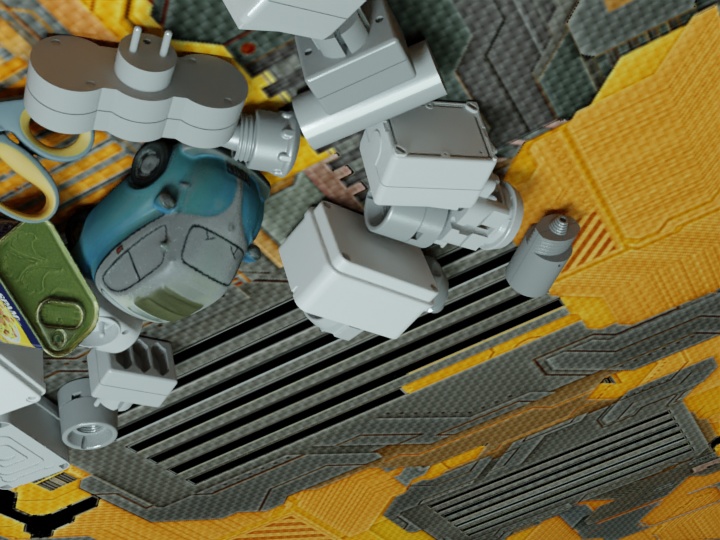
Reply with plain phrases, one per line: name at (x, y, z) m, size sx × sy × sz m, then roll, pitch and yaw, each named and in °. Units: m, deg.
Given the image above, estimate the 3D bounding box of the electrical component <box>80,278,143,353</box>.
electrical component at (-0.233, 0.041, 0.879) m, size 0.079 × 0.044 × 0.077 m, roll -26°, pitch 142°, yaw 16°

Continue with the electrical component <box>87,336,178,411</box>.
electrical component at (-0.211, 0.099, 0.957) m, size 0.066 × 0.047 × 0.076 m, roll 15°, pitch 129°, yaw -34°

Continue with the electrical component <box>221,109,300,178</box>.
electrical component at (-0.075, -0.092, 0.755) m, size 0.062 × 0.048 × 0.048 m, roll 8°, pitch 139°, yaw -16°

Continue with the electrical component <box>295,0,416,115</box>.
electrical component at (-0.010, -0.150, 0.694) m, size 0.066 × 0.047 × 0.076 m, roll -22°, pitch 143°, yaw 12°

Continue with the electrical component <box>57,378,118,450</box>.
electrical component at (-0.251, 0.134, 0.996) m, size 0.055 × 0.047 × 0.055 m, roll -9°, pitch 144°, yaw -7°

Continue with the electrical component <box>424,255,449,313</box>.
electrical component at (0.057, 0.016, 0.944) m, size 0.043 × 0.043 × 0.062 m, roll -21°, pitch 144°, yaw 10°

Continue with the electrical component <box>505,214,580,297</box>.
electrical component at (0.160, -0.017, 0.932) m, size 0.043 × 0.043 × 0.081 m, roll 0°, pitch 142°, yaw -19°

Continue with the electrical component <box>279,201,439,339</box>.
electrical component at (0.000, 0.000, 0.870) m, size 0.113 × 0.078 × 0.057 m, roll 19°, pitch 125°, yaw -37°

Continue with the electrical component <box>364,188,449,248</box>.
electrical component at (0.035, -0.049, 0.840) m, size 0.047 × 0.055 × 0.055 m, roll 13°, pitch 136°, yaw -26°

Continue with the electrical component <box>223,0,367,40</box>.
electrical component at (-0.038, -0.174, 0.624) m, size 0.061 × 0.061 × 0.096 m, roll -38°, pitch 163°, yaw 30°

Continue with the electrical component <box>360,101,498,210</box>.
electrical component at (0.054, -0.083, 0.793) m, size 0.096 × 0.061 × 0.061 m, roll 1°, pitch 142°, yaw -19°

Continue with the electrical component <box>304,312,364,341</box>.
electrical component at (-0.017, 0.030, 0.937) m, size 0.066 × 0.048 × 0.055 m, roll -35°, pitch 146°, yaw 27°

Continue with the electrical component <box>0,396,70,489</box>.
electrical component at (-0.324, 0.145, 0.978) m, size 0.078 × 0.057 × 0.113 m, roll -21°, pitch 144°, yaw 9°

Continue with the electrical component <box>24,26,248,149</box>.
electrical component at (-0.138, -0.124, 0.682) m, size 0.138 × 0.052 × 0.073 m, roll 4°, pitch 140°, yaw -22°

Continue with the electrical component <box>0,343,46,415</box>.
electrical component at (-0.334, 0.078, 0.885) m, size 0.109 × 0.056 × 0.108 m, roll -20°, pitch 144°, yaw 8°

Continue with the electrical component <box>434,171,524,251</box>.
electrical component at (0.092, -0.048, 0.858) m, size 0.057 × 0.058 × 0.078 m, roll 14°, pitch 136°, yaw -29°
